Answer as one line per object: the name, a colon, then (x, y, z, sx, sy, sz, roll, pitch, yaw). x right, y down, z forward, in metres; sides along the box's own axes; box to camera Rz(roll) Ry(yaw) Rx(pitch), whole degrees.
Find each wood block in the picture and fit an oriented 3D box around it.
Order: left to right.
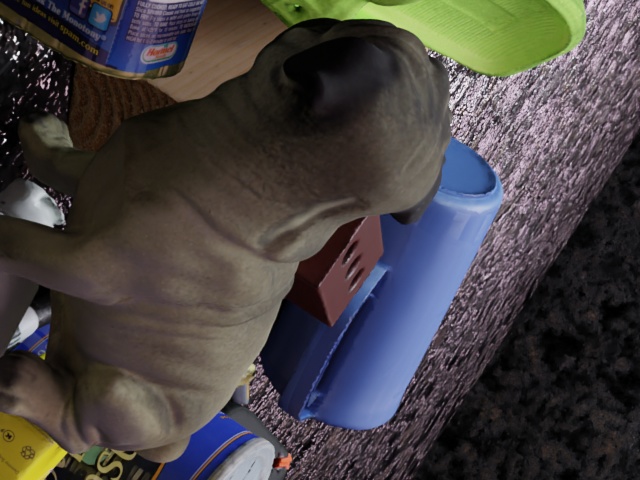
wood block: (-0.029, -0.083, 0.565, 0.205, 0.091, 0.090, -41, 157, -45)

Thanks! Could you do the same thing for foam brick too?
foam brick: (-0.004, 0.001, 0.533, 0.053, 0.051, 0.078, -54, 164, -12)

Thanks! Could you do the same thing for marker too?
marker: (-0.167, 0.051, 0.527, 0.120, 0.020, 0.020, -35, 151, -52)

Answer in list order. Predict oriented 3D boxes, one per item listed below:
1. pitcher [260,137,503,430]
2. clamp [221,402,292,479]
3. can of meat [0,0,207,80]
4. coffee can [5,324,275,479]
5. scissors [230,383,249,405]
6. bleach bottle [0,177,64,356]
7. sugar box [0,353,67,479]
pitcher: (0.047, 0.035, 0.873, 0.144, 0.149, 0.243, 8, 126, -25)
clamp: (-0.083, 0.153, 0.756, 0.209, 0.036, 0.164, 2, 81, -64)
can of meat: (-0.078, -0.113, 0.360, 0.057, 0.102, 0.084, -29, 148, -57)
coffee can: (-0.111, 0.118, 0.592, 0.102, 0.140, 0.103, -51, 161, -24)
scissors: (-0.060, 0.076, 0.758, 0.202, 0.016, 0.096, 58, 34, -88)
bleach bottle: (-0.192, 0.065, 0.411, 0.250, 0.068, 0.102, -52, 162, -28)
sugar box: (-0.180, 0.135, 0.505, 0.176, 0.048, 0.093, -50, 178, 7)
